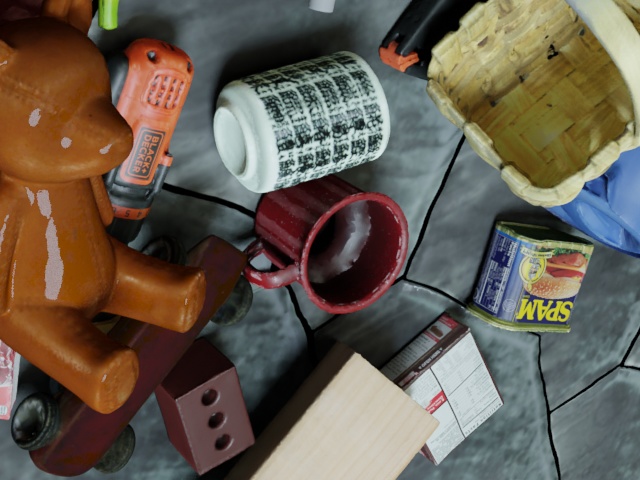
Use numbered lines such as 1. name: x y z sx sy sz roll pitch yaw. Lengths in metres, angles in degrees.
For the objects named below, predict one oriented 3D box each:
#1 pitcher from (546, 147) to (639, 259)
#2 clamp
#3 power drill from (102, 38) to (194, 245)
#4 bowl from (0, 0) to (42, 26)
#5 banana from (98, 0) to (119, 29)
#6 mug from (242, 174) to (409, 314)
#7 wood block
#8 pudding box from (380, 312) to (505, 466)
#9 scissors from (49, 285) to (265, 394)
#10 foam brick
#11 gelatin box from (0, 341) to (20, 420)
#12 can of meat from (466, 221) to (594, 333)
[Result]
1. pitcher: 0.287 -0.112 0.914 0.144 0.149 0.243 35 86 -25
2. clamp: 0.142 -0.168 0.832 0.209 0.036 0.164 -31 127 -17
3. power drill: -0.183 -0.051 0.649 0.187 0.057 0.184 10 109 -39
4. bowl: -0.184 -0.182 0.557 0.162 0.055 0.162 14 90 -73
5. banana: -0.073 -0.212 0.662 0.197 0.037 0.069 -37 139 -15
6. mug: -0.005 0.001 0.780 0.117 0.082 0.093 -29 125 -21
7. wood block: -0.011 0.189 0.841 0.090 0.091 0.206 40 85 -7
8. pudding box: 0.109 0.134 0.953 0.090 0.039 0.113 -40 130 -14
9. scissors: -0.115 0.071 0.780 0.201 0.016 0.096 -1 114 -35
10. foam brick: -0.089 0.124 0.800 0.053 0.051 0.078 -27 124 -23
11. gelatin box: -0.226 0.066 0.672 0.073 0.030 0.089 9 107 -9
12. can of meat: 0.189 0.033 0.949 0.101 0.058 0.084 6 106 -36
